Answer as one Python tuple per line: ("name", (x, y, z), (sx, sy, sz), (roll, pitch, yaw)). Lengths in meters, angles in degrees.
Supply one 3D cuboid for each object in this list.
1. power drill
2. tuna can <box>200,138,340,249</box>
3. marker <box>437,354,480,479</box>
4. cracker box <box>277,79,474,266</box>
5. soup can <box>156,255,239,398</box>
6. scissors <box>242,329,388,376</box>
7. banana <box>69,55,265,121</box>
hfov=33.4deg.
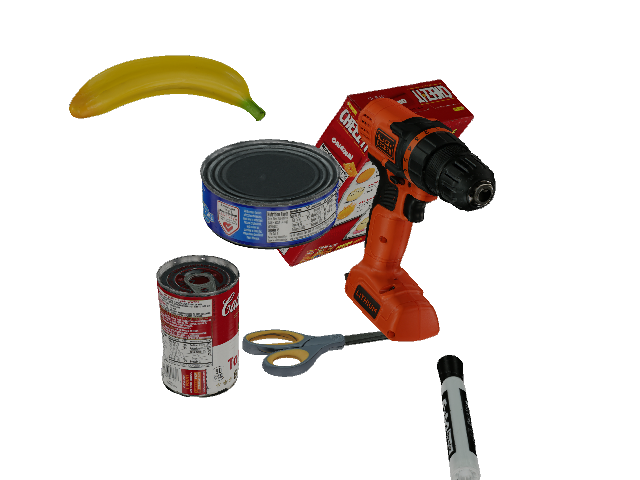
("power drill", (0.080, -0.012, 0.911), (0.057, 0.188, 0.185), (-3, 26, -24))
("tuna can", (-0.031, -0.030, 0.661), (0.086, 0.034, 0.086), (1, 31, -1))
("marker", (0.093, 0.119, 0.727), (0.020, 0.020, 0.121), (0, 32, 1))
("cracker box", (0.049, -0.077, 1.196), (0.163, 0.072, 0.214), (-18, -28, -45))
("soup can", (-0.102, 0.073, 0.898), (0.068, 0.102, 0.068), (2, 26, -1))
("scissors", (0.013, 0.125, 1.210), (0.201, 0.016, 0.096), (1, 25, -8))
("banana", (-0.148, -0.148, 1.024), (0.197, 0.070, 0.037), (-4, -40, -28))
